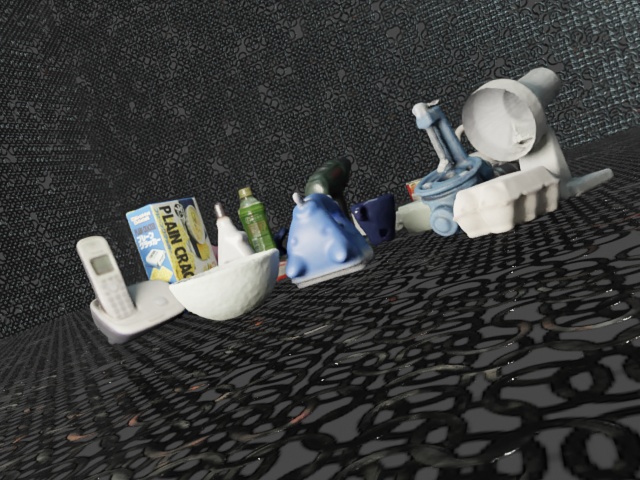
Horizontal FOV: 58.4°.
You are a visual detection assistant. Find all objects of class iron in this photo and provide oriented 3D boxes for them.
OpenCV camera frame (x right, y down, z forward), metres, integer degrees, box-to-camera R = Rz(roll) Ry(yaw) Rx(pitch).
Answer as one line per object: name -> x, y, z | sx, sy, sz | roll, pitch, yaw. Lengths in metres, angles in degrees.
iron -> 0.015, -0.015, 0.927 | 0.118, 0.141, 0.259 | -18, 3, 16

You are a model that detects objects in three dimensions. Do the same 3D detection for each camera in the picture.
camera -> 0.416, -0.147, 1.276 | 0.137, 0.101, 0.143 | -20, 4, -29

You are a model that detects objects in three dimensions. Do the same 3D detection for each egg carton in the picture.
egg carton -> 0.267, -0.056, 0.820 | 0.151, 0.069, 0.107 | -20, 4, -32

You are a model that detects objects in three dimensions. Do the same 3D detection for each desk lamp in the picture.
desk lamp -> 0.338, -0.160, 0.902 | 0.204, 0.213, 0.117 | -21, 4, -36

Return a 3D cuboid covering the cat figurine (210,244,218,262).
cat figurine -> -0.239, 0.060, 1.325 | 0.067, 0.118, 0.127 | -20, 4, -32

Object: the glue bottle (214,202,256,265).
glue bottle -> -0.145, 0.019, 0.971 | 0.078, 0.173, 0.037 | -17, 4, 23

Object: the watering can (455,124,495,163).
watering can -> 0.387, -0.194, 1.410 | 0.100, 0.194, 0.173 | -16, 4, 39

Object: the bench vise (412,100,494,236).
bench vise -> 0.220, -0.128, 0.977 | 0.121, 0.220, 0.208 | -17, 4, 25

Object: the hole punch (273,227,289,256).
hole punch -> -0.126, 0.020, 1.618 | 0.101, 0.091, 0.109 | -18, 3, 4

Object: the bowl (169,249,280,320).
bowl -> -0.129, 0.072, 0.838 | 0.167, 0.075, 0.167 | -18, 3, 1

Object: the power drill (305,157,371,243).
power drill -> 0.046, -0.081, 1.295 | 0.075, 0.208, 0.230 | -17, 3, 24

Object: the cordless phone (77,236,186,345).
cordless phone -> -0.324, 0.072, 0.975 | 0.094, 0.185, 0.148 | -16, 4, 41

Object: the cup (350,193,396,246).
cup -> 0.111, -0.035, 1.149 | 0.091, 0.095, 0.118 | -16, 4, 35
